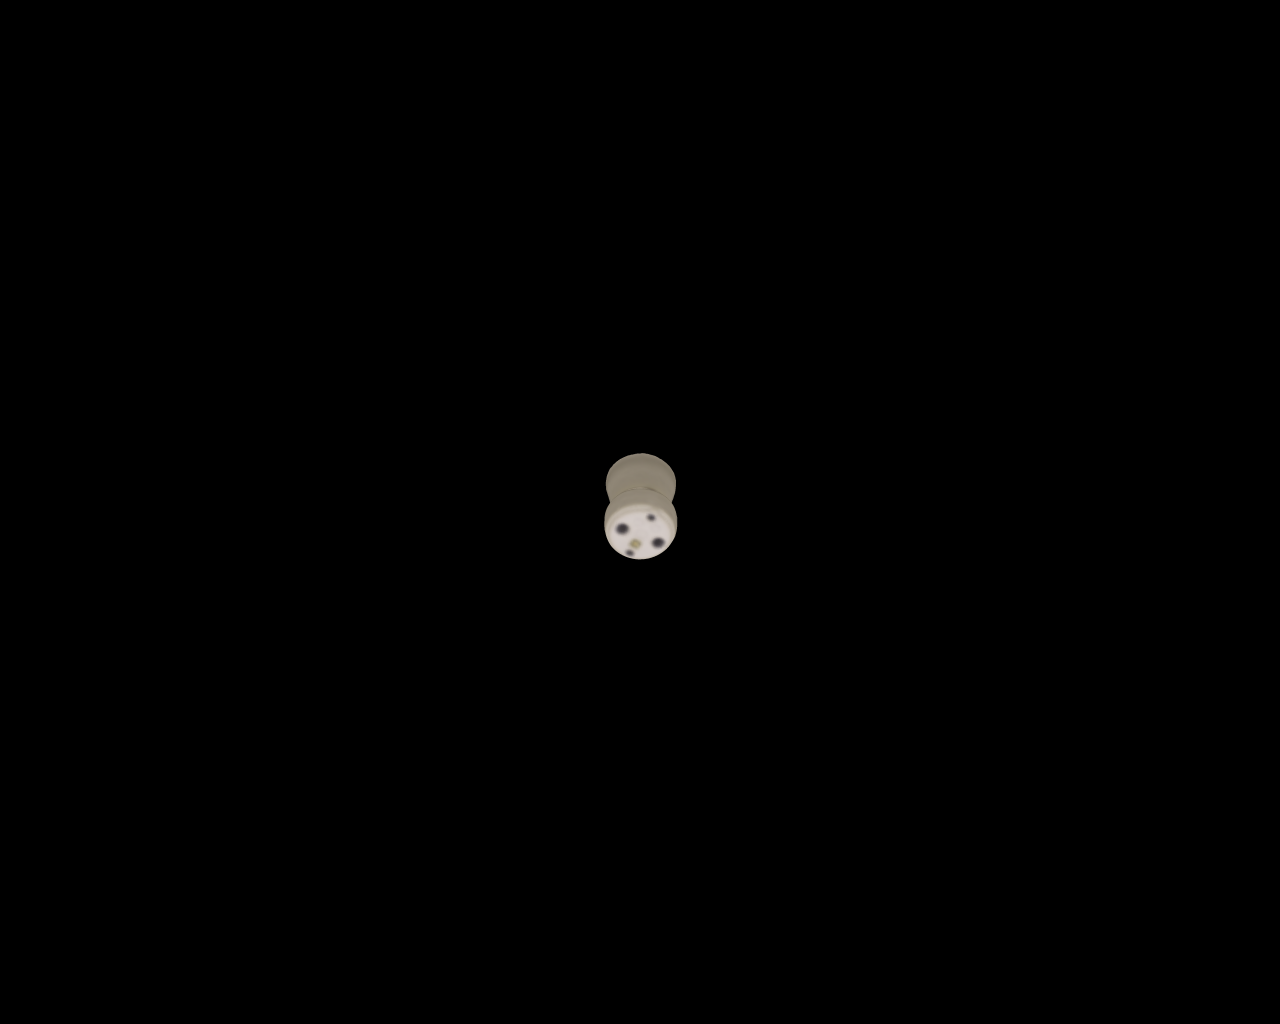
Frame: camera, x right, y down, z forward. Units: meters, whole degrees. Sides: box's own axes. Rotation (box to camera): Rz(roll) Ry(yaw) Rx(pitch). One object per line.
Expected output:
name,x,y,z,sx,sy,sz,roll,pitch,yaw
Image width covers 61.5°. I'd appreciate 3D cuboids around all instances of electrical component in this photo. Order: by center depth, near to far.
electrical component,0.001,-0.003,0.650,0.045,0.044,0.055,0,37,0
